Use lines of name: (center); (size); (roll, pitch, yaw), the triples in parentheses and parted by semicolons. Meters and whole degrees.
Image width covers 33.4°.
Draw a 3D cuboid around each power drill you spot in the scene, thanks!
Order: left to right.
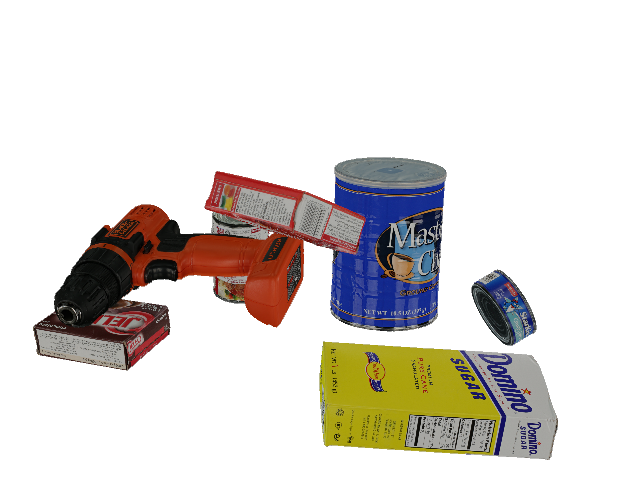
power drill: (-0.117, 0.027, 0.928); (0.188, 0.057, 0.184); (8, 30, 12)

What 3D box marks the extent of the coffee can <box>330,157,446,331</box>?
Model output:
coffee can: (0.062, 0.001, 0.995); (0.103, 0.140, 0.103); (1, 16, -1)

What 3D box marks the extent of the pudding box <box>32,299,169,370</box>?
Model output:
pudding box: (-0.228, 0.094, 1.117); (0.114, 0.039, 0.090); (5, 21, 21)

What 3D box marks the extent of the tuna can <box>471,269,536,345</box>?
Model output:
tuna can: (0.212, 0.079, 1.240); (0.033, 0.086, 0.086); (-29, 5, -10)

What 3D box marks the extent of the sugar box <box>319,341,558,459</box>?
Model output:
sugar box: (0.088, 0.123, 0.836); (0.176, 0.048, 0.093); (1, 27, -2)

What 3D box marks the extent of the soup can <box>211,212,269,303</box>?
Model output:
soup can: (-0.094, 0.014, 1.258); (0.068, 0.102, 0.068); (1, 25, -1)

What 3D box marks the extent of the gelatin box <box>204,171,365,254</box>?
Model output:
gelatin box: (-0.022, -0.018, 0.719); (0.073, 0.030, 0.089); (15, -2, 32)
